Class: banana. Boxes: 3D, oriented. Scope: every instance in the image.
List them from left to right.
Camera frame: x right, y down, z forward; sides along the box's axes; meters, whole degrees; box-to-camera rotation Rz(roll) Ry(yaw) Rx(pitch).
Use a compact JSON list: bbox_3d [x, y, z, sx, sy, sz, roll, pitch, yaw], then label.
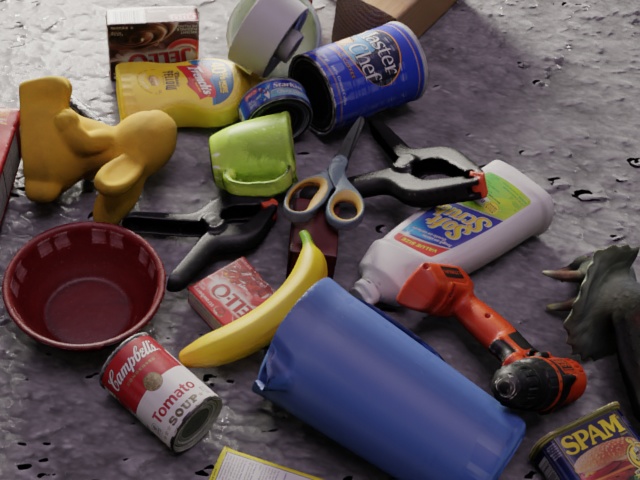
[{"bbox_3d":[-0.053,0.070,1.071,0.070,0.037,0.197,22,55,41],"label":"banana"}]

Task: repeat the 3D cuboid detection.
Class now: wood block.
[{"bbox_3d":[0.111,-0.331,1.431,0.090,0.091,0.205,31,54,17],"label":"wood block"}]

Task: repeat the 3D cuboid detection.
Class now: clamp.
[{"bbox_3d":[-0.128,-0.014,1.173,0.171,0.039,0.120,-27,59,-34],"label":"clamp"},{"bbox_3d":[0.089,-0.071,1.211,0.210,0.036,0.164,19,50,40],"label":"clamp"}]

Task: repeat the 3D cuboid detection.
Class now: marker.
[{"bbox_3d":[-0.295,-0.161,1.284,0.020,0.020,0.121,-34,63,-30],"label":"marker"}]

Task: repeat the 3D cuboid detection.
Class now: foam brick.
[{"bbox_3d":[-0.008,0.001,1.167,0.051,0.053,0.078,6,51,-3],"label":"foam brick"}]

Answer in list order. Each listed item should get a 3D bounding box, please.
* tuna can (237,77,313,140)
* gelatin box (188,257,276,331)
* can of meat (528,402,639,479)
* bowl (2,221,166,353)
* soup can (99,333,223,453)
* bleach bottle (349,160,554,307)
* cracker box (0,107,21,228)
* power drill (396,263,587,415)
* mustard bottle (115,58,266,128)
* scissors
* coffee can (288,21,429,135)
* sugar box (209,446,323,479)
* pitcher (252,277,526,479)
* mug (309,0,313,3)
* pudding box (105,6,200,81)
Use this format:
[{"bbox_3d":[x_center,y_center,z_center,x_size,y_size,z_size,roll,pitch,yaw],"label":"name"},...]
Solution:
[{"bbox_3d":[-0.052,-0.150,1.264,0.086,0.086,0.034,-10,55,-16],"label":"tuna can"},{"bbox_3d":[-0.083,0.068,1.115,0.073,0.030,0.089,-30,60,-28],"label":"gelatin box"},{"bbox_3d":[0.267,0.216,1.023,0.102,0.057,0.084,-19,59,-21],"label":"can of meat"},{"bbox_3d":[-0.238,0.058,1.087,0.162,0.055,0.162,4,50,-5],"label":"bowl"},{"bbox_3d":[-0.152,0.146,1.018,0.102,0.068,0.068,38,56,21],"label":"soup can"},{"bbox_3d":[0.139,0.007,1.176,0.250,0.068,0.103,-33,59,-27],"label":"bleach bottle"},{"bbox_3d":[-0.422,-0.054,1.145,0.164,0.072,0.213,5,51,-2],"label":"cracker box"},{"bbox_3d":[0.165,0.099,1.055,0.188,0.057,0.184,43,15,27],"label":"power drill"},{"bbox_3d":[-0.148,-0.178,1.292,0.191,0.058,0.096,-6,51,-13],"label":"mustard bottle"},{"bbox_3d":[0.034,-0.072,1.191,0.096,0.016,0.201,27,47,20],"label":"scissors"},{"bbox_3d":[0.047,-0.198,1.305,0.140,0.103,0.103,-24,57,-25],"label":"coffee can"},{"bbox_3d":[-0.022,0.258,0.958,0.176,0.048,0.093,19,51,4],"label":"sugar box"},{"bbox_3d":[0.071,0.147,1.016,0.243,0.145,0.149,33,77,14],"label":"pitcher"},{"bbox_3d":[-0.046,-0.334,1.418,0.093,0.081,0.117,16,50,6],"label":"mug"},{"bbox_3d":[-0.205,-0.242,1.317,0.113,0.090,0.039,-2,49,-9],"label":"pudding box"}]
